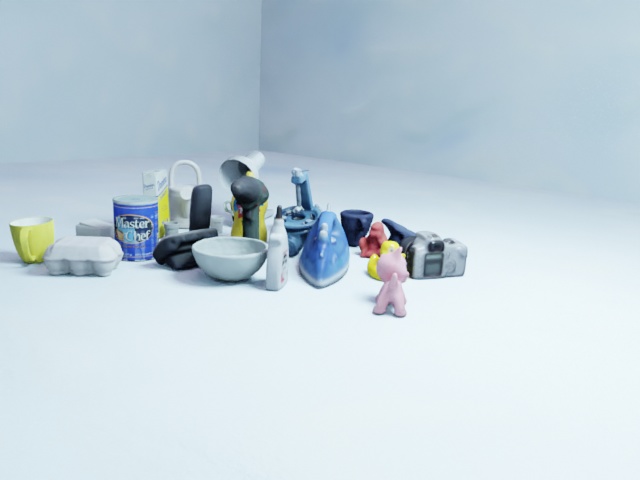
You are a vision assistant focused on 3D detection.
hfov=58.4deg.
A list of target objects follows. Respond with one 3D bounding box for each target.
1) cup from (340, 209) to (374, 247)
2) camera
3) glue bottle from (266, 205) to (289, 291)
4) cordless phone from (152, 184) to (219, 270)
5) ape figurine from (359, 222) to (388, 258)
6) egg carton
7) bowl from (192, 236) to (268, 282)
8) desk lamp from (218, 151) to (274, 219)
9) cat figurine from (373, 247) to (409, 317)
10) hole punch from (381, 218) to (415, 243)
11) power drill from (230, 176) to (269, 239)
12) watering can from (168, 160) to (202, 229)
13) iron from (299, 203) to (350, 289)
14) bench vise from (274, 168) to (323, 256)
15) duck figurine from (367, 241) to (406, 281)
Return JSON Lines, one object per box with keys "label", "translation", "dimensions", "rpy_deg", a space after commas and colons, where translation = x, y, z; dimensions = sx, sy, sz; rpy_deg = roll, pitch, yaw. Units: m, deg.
{"label": "cup", "translation": [0.101, -0.027, 1.542], "dimensions": [0.092, 0.095, 0.117], "rpy_deg": [-1, 15, -14]}
{"label": "camera", "translation": [0.256, 0.025, 1.356], "dimensions": [0.143, 0.101, 0.136], "rpy_deg": [-2, 15, -20]}
{"label": "glue bottle", "translation": [-0.087, 0.013, 1.183], "dimensions": [0.037, 0.173, 0.078], "rpy_deg": [5, 14, 8]}
{"label": "cordless phone", "translation": [-0.303, -0.034, 1.301], "dimensions": [0.093, 0.185, 0.148], "rpy_deg": [14, 18, 38]}
{"label": "ape figurine", "translation": [0.141, -0.002, 1.455], "dimensions": [0.076, 0.092, 0.077], "rpy_deg": [-11, 20, -43]}
{"label": "egg carton", "translation": [-0.504, 0.034, 1.226], "dimensions": [0.150, 0.069, 0.107], "rpy_deg": [1, 14, -6]}
{"label": "bowl", "translation": [-0.191, 0.047, 1.231], "dimensions": [0.167, 0.075, 0.167], "rpy_deg": [3, 14, 0]}
{"label": "desk lamp", "translation": [-0.225, -0.167, 1.785], "dimensions": [0.117, 0.213, 0.203], "rpy_deg": [7, 15, 15]}
{"label": "cat figurine", "translation": [0.140, 0.072, 1.108], "dimensions": [0.067, 0.118, 0.128], "rpy_deg": [4, 14, 5]}
{"label": "hole punch", "translation": [0.215, -0.010, 1.507], "dimensions": [0.101, 0.091, 0.108], "rpy_deg": [-2, 15, -19]}
{"label": "power drill", "translation": [-0.167, -0.052, 1.352], "dimensions": [0.075, 0.208, 0.229], "rpy_deg": [4, 14, 4]}
{"label": "watering can", "translation": [-0.388, -0.135, 1.665], "dimensions": [0.101, 0.194, 0.172], "rpy_deg": [-8, 18, -36]}
{"label": "iron", "translation": [0.012, 0.005, 1.302], "dimensions": [0.118, 0.141, 0.258], "rpy_deg": [3, 14, 2]}
{"label": "bench vise", "translation": [-0.052, -0.083, 1.477], "dimensions": [0.121, 0.220, 0.207], "rpy_deg": [4, 14, 3]}
{"label": "duck figurine", "translation": [0.153, 0.043, 1.292], "dimensions": [0.078, 0.086, 0.104], "rpy_deg": [-9, 18, -38]}
